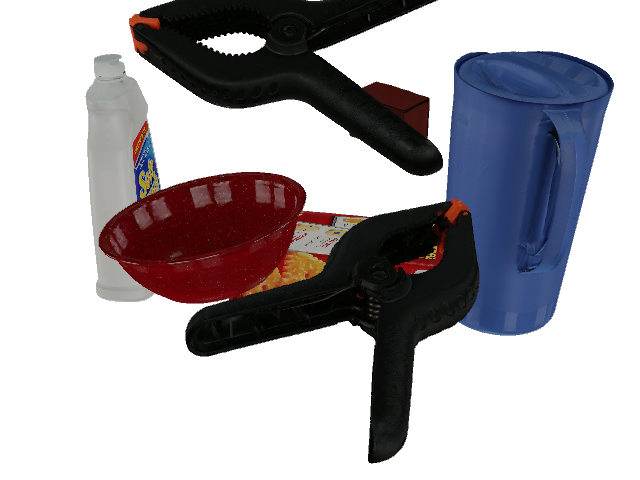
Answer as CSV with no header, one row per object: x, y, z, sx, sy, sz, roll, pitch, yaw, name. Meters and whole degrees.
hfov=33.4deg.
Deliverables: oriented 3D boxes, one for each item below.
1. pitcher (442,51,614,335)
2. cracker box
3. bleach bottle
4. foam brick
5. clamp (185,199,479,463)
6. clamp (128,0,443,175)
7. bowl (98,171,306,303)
0.174,-0.035,0.940,0.145,0.243,0.149,20,33,27,pitcher
0.036,0.026,1.069,0.214,0.072,0.164,6,16,16,cracker box
-0.209,-0.068,1.124,0.068,0.251,0.102,3,26,15,bleach bottle
0.077,-0.139,1.197,0.078,0.053,0.051,23,37,34,foam brick
0.032,0.037,0.529,0.171,0.039,0.120,-33,58,-31,clamp
-0.014,-0.111,0.658,0.210,0.164,0.036,1,-33,1,clamp
-0.085,0.003,0.823,0.162,0.055,0.162,-10,24,5,bowl
